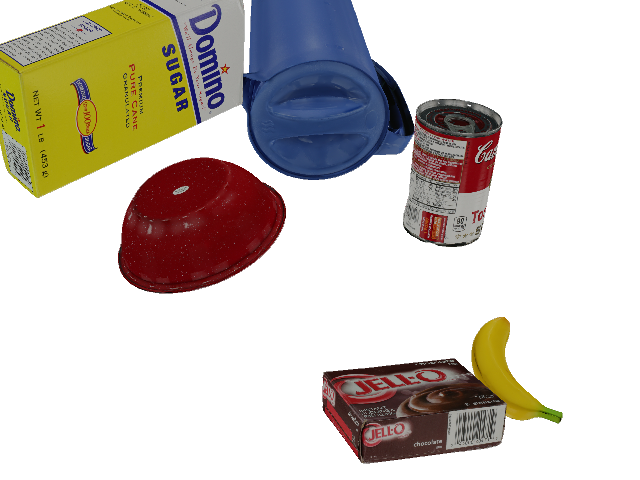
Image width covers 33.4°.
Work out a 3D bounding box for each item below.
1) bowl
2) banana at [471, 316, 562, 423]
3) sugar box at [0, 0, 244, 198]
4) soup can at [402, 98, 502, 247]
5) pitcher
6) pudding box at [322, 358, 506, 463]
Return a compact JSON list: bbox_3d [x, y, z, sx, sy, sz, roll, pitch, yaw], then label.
[{"bbox_3d":[-0.115,-0.026,0.954,0.162,0.055,0.162,-13,37,10],"label":"bowl"},{"bbox_3d":[0.200,0.142,1.173,0.069,0.037,0.198,11,27,-15],"label":"banana"},{"bbox_3d":[-0.126,-0.105,0.698,0.175,0.093,0.048,-29,49,-33],"label":"sugar box"},{"bbox_3d":[0.104,-0.054,0.861,0.068,0.102,0.068,4,29,-3],"label":"soup can"},{"bbox_3d":[-0.002,-0.178,1.074,0.145,0.149,0.243,-18,40,9],"label":"pitcher"},{"bbox_3d":[0.067,0.123,0.788,0.113,0.039,0.090,-2,17,-18],"label":"pudding box"}]
